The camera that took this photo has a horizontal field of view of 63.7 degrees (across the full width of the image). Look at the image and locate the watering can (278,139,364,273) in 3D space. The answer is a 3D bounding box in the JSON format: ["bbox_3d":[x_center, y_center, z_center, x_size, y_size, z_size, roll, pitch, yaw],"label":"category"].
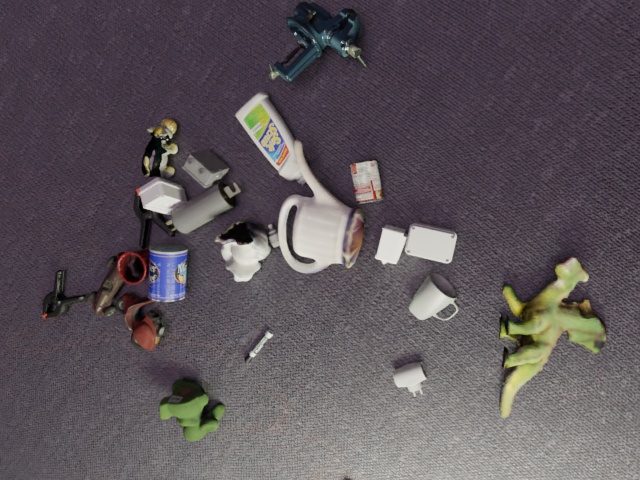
[{"bbox_3d":[0.004,-0.065,1.284,0.225,0.105,0.342,13,113,14],"label":"watering can"}]

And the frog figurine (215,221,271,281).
[{"bbox_3d":[-0.197,0.034,1.382,0.137,0.126,0.156,-8,132,9],"label":"frog figurine"}]

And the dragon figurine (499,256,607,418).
[{"bbox_3d":[0.539,0.228,1.190,0.243,0.124,0.405,-1,105,8],"label":"dragon figurine"}]
